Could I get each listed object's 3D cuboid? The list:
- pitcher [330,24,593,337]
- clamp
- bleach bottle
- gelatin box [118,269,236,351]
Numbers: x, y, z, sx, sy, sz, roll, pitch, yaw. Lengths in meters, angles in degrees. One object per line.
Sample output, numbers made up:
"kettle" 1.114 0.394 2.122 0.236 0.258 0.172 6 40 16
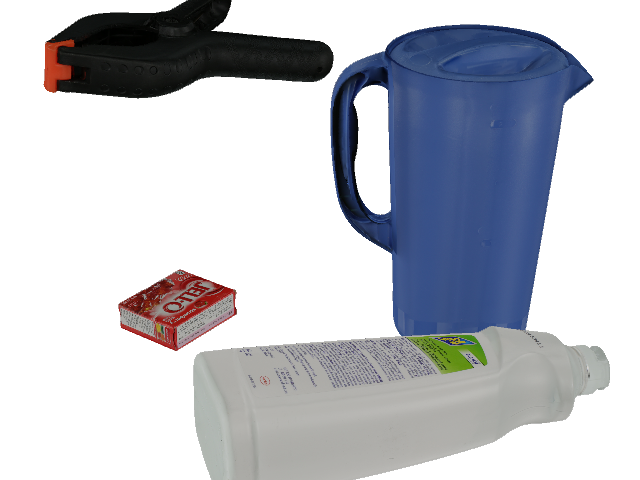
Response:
"pitcher" 0.102 -0.035 0.815 0.149 0.243 0.144 25 36 38
"clamp" -0.091 -0.121 0.644 0.171 0.039 0.120 -9 30 -31
"bleach bottle" 0.057 0.093 0.627 0.250 0.068 0.103 -5 22 -16
"gelatin box" -0.135 0.064 1.014 0.073 0.030 0.089 18 32 33
